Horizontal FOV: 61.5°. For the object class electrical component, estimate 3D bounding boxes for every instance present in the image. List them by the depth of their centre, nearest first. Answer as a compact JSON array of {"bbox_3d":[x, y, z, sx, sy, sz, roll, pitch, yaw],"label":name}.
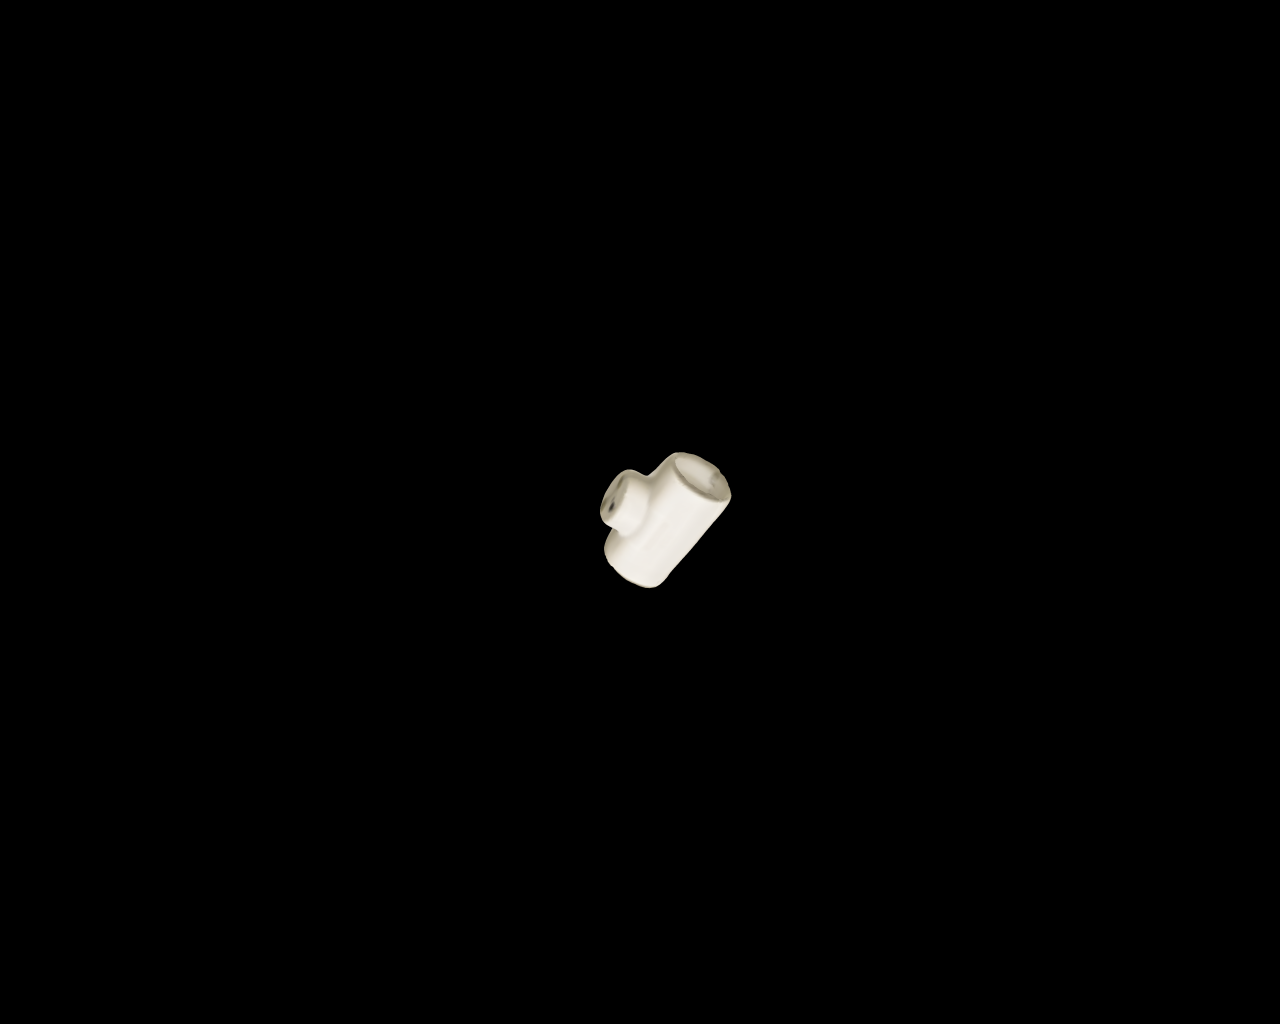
[{"bbox_3d":[0.001,-0.003,0.650,0.079,0.077,0.043,27,32,-18],"label":"electrical component"}]
